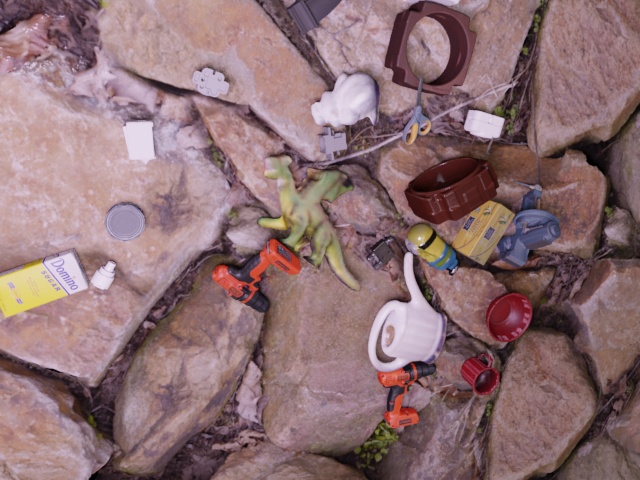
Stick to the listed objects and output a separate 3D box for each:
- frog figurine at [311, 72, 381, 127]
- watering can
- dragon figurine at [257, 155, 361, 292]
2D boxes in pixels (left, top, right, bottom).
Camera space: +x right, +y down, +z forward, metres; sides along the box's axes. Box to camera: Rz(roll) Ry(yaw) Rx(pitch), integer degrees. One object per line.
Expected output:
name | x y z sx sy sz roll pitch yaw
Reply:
frog figurine | 0.059 -0.335 1.226 0.159 0.121 0.139 -2 73 -9
watering can | 0.263 0.217 1.443 0.223 0.105 0.346 17 98 -23
dragon figurine | 0.004 -0.065 1.287 0.406 0.123 0.244 35 83 -25
